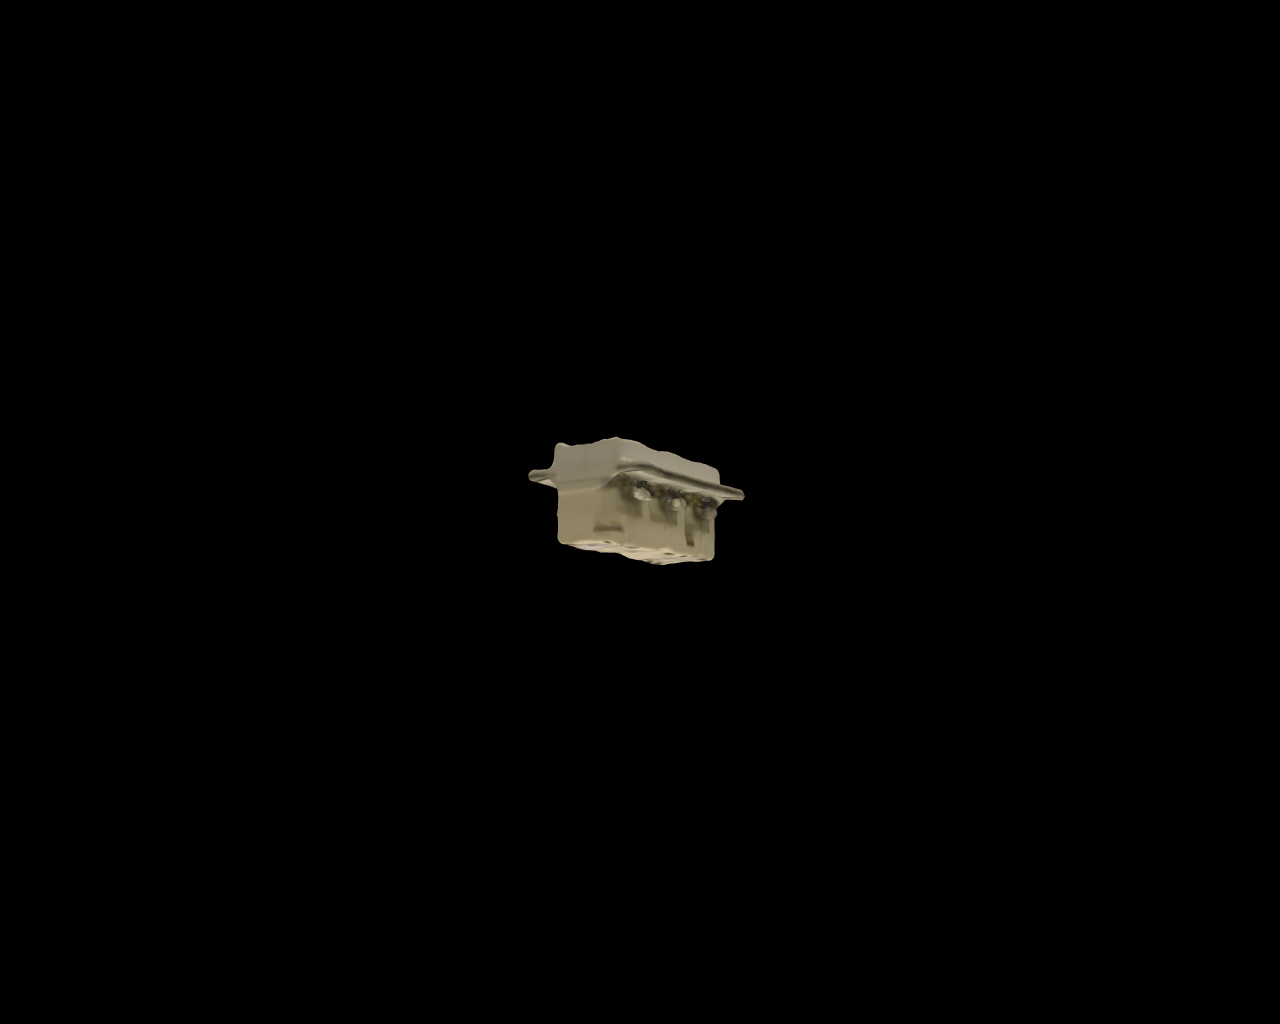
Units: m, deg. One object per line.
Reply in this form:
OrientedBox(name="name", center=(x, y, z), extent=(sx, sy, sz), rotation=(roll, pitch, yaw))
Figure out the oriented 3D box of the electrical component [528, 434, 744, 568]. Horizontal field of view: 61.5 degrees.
OrientedBox(name="electrical component", center=(0.001, -0.003, 0.650), extent=(0.078, 0.063, 0.121), rotation=(-6, -11, 31))
